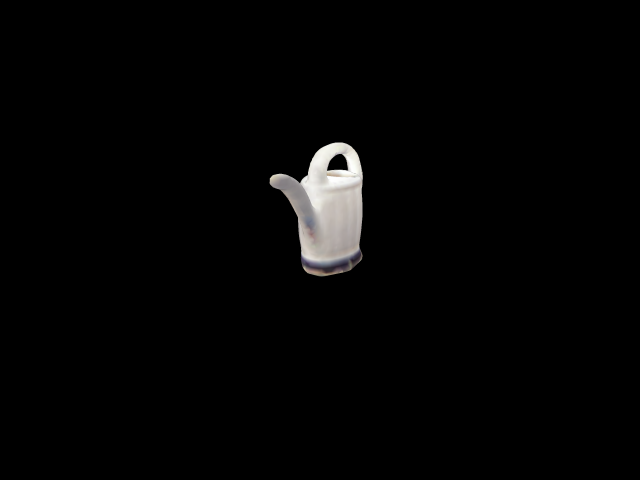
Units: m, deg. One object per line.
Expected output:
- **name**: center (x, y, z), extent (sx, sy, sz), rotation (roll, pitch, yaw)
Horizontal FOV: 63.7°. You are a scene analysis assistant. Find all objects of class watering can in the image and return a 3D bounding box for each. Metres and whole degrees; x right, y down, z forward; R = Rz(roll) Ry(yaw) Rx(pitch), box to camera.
- **watering can**: center (0.003, -0.043, 0.850), extent (0.104, 0.221, 0.352), rotation (6, 17, 22)
